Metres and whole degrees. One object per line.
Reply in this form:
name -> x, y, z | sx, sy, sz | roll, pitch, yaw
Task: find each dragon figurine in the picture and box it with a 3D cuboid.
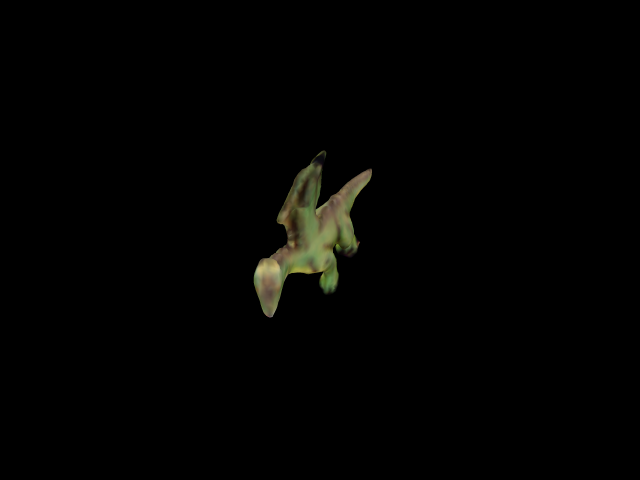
dragon figurine -> 0.003, -0.043, 0.850 | 0.122, 0.418, 0.237 | 21, -31, 13
